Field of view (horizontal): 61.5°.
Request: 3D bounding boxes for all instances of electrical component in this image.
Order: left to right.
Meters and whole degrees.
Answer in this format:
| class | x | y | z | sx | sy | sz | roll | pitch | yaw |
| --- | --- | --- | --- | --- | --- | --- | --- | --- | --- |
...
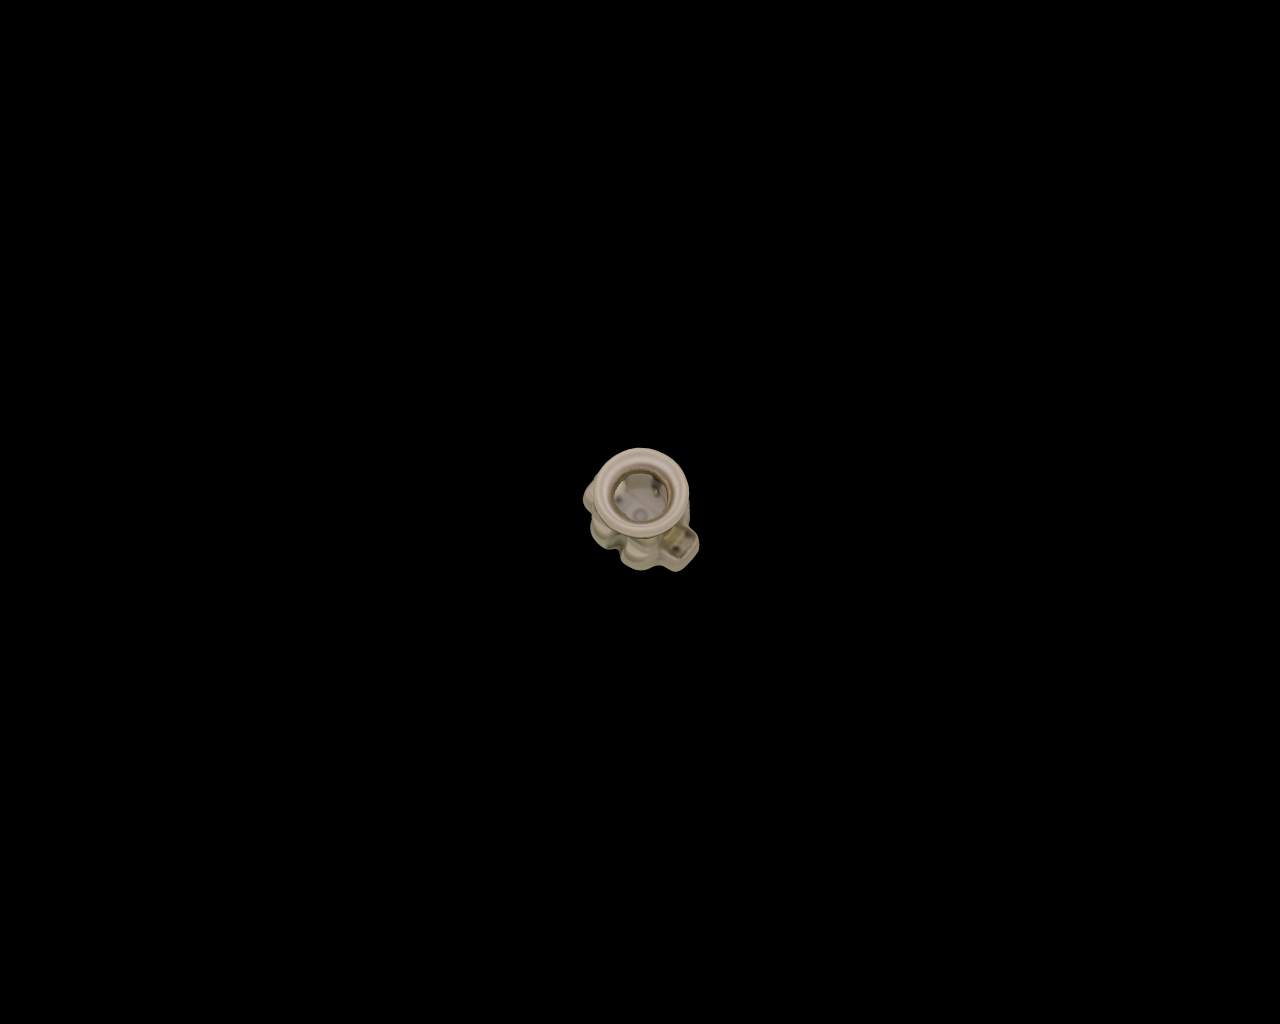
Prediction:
| class | x | y | z | sx | sy | sz | roll | pitch | yaw |
| --- | --- | --- | --- | --- | --- | --- | --- | --- | --- |
| electrical component | 0.001 | -0.003 | 0.650 | 0.078 | 0.058 | 0.057 | 37 | -19 | 15 |
